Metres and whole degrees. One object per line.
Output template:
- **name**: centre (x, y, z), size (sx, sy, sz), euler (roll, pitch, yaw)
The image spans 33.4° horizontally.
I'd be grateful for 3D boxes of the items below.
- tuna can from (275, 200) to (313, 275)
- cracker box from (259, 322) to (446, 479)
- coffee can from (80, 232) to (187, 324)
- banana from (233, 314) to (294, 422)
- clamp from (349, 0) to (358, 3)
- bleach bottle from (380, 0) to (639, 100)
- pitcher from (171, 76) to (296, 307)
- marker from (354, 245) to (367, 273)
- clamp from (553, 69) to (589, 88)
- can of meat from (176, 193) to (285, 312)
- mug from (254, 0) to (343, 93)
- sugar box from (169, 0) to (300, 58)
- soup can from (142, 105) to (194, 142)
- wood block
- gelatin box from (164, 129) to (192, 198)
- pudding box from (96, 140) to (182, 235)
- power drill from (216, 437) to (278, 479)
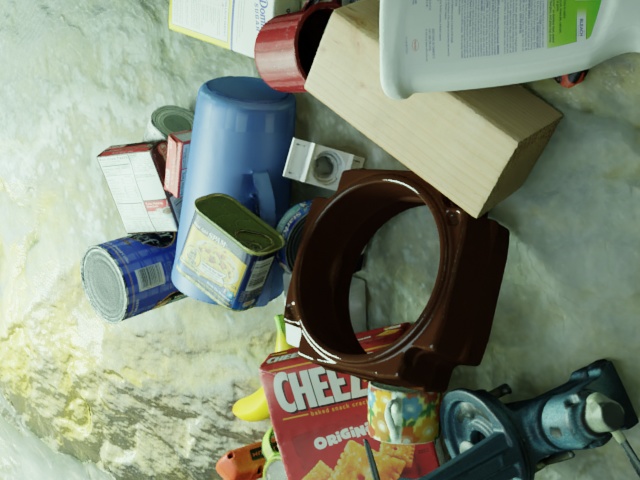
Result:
- **tuna can**: centre (-0.007, 0.001, 1.134), size (0.034, 0.086, 0.086), euler (31, 127, 53)
- **cracker box**: centre (0.042, 0.212, 1.137), size (0.164, 0.072, 0.214), euler (-14, 96, 11)
- **coffee can**: centre (-0.219, 0.038, 1.366), size (0.103, 0.140, 0.103), euler (21, 120, 42)
- **banana**: centre (-0.060, 0.178, 1.329), size (0.070, 0.037, 0.198), euler (63, 141, 36)
- **clamp**: centre (0.075, -0.262, 1.003), size (0.165, 0.036, 0.210), euler (9, 115, 39)
- **bleach bottle**: centre (0.175, -0.166, 0.841), size (0.251, 0.068, 0.102), euler (0, 91, 17)
- **pitcher**: centre (-0.088, -0.051, 1.197), size (0.149, 0.144, 0.243), euler (17, 116, 19)
- **marker**: centre (0.047, -0.015, 1.144), size (0.020, 0.020, 0.121), euler (37, 129, 33)
- **clamp**: centre (0.192, -0.215, 0.889), size (0.120, 0.039, 0.171), euler (14, 113, 40)
- **can of meat**: centre (-0.096, 0.014, 1.114), size (0.102, 0.057, 0.084), euler (37, 123, 23)
- **mug**: centre (-0.011, -0.204, 1.092), size (0.082, 0.093, 0.117), euler (6, 79, 52)
- **sugar box**: centre (-0.097, -0.262, 1.187), size (0.176, 0.048, 0.093), euler (25, 119, 36)
- **soup can**: centre (-0.191, -0.109, 1.333), size (0.068, 0.068, 0.102), euler (49, 135, 23)
- **wood block**: centre (0.099, -0.125, 0.963), size (0.206, 0.090, 0.090), euler (39, 131, 18)
- **gelatin box**: centre (-0.141, -0.096, 1.265), size (0.030, 0.089, 0.073), euler (35, 128, 37)
- **pudding box**: centre (-0.213, -0.064, 1.304), size (0.090, 0.039, 0.113), euler (-2, 116, 33)
- **power drill**: centre (-0.055, 0.338, 1.284), size (0.188, 0.184, 0.057), euler (63, 143, 23)
